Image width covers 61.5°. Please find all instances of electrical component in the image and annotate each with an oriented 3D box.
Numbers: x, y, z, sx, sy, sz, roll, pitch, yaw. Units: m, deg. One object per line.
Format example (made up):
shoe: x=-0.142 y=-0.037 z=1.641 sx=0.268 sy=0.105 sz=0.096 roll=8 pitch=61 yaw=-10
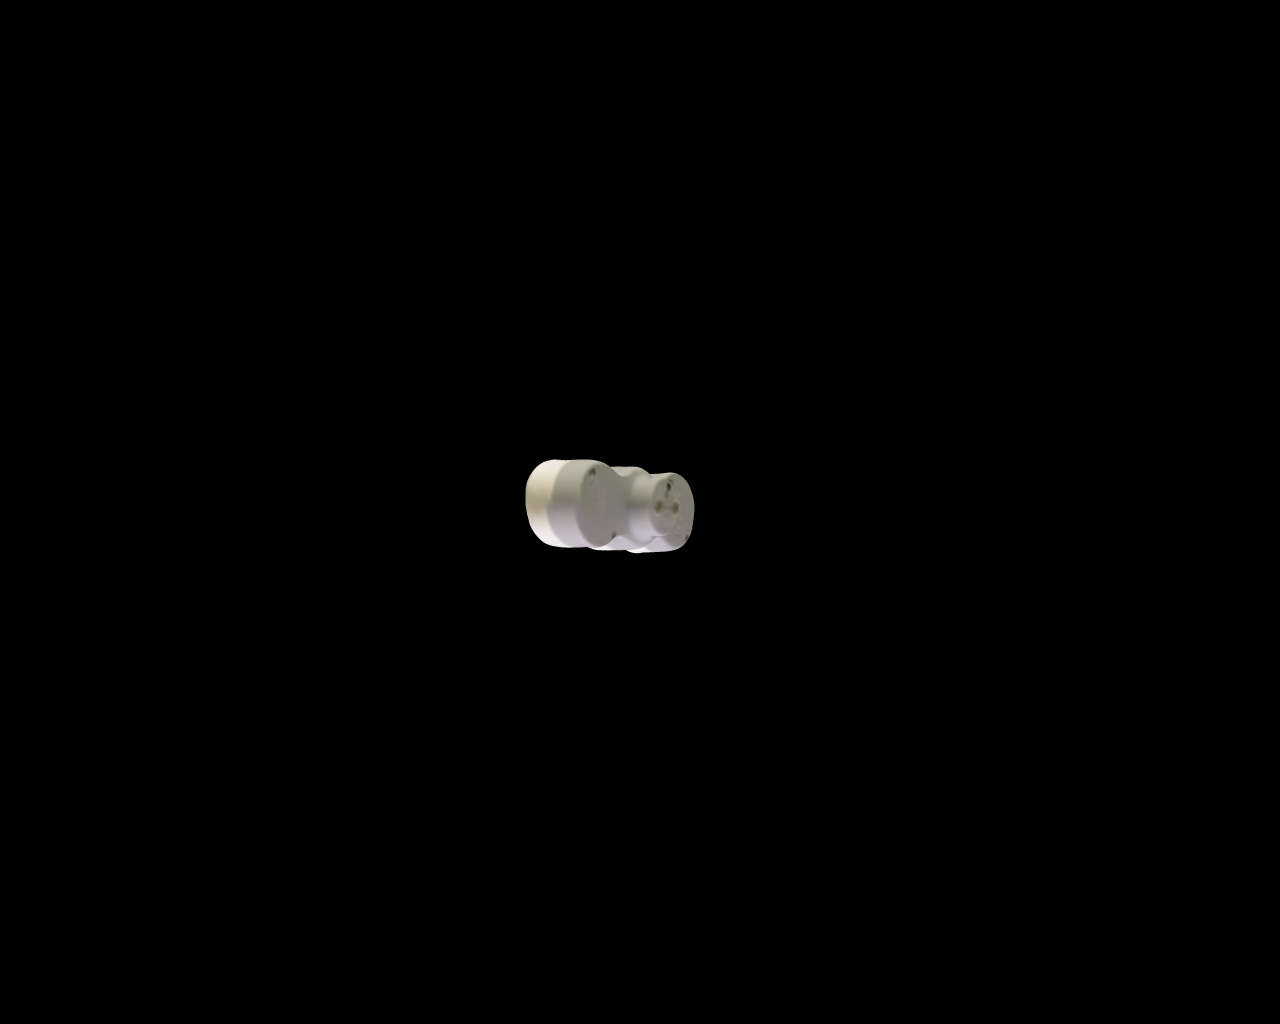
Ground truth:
electrical component: x=0.001 y=-0.003 z=0.650 sx=0.074 sy=0.052 sz=0.138 roll=-3 pitch=-5 yaw=32
